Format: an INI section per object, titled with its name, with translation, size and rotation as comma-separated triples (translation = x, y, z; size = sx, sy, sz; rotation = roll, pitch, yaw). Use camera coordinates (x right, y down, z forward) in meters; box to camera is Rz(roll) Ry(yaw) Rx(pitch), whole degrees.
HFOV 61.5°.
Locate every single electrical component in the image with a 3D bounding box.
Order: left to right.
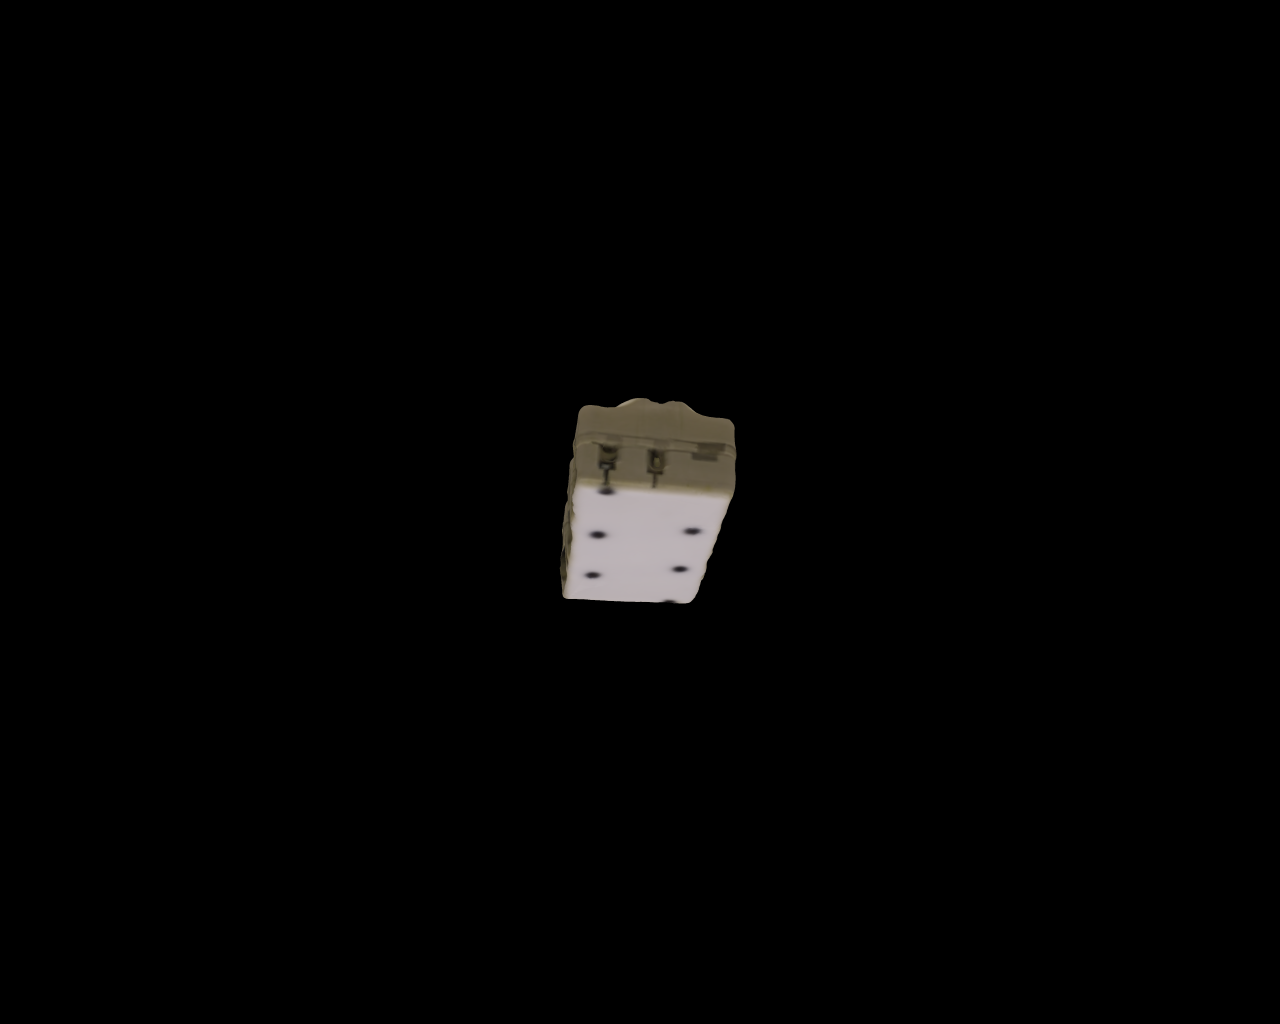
[electrical component]
translation = 0.001, -0.003, 0.650
size = 0.089, 0.062, 0.150
rotation = 4, -29, -6
